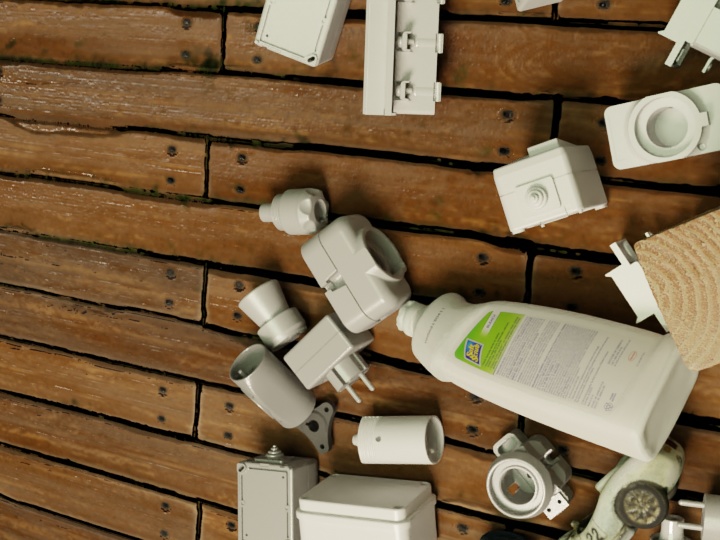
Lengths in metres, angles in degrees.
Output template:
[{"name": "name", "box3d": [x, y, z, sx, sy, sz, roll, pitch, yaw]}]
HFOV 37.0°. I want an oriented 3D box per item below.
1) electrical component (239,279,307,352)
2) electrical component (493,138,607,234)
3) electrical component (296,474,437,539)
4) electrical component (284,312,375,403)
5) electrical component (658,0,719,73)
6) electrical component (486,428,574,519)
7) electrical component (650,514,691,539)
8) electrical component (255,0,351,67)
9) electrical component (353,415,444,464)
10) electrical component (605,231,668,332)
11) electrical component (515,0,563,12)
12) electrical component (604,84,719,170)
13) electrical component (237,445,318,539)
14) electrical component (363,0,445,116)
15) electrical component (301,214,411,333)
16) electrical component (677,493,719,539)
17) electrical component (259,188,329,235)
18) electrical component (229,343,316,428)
[{"name": "electrical component", "box3d": [-0.082, 0.043, 1.020, 0.045, 0.045, 0.055, -40, 79, 26]}, {"name": "electrical component", "box3d": [0.149, -0.068, 0.857, 0.062, 0.096, 0.061, -18, 88, 28]}, {"name": "electrical component", "box3d": [0.007, 0.228, 0.981, 0.113, 0.078, 0.057, 0, 100, 27]}, {"name": "electrical component", "box3d": [-0.017, 0.086, 0.991, 0.066, 0.047, 0.076, -45, 77, 25]}, {"name": "electrical component", "box3d": [0.268, -0.185, 0.812, 0.064, 0.042, 0.081, 31, 110, 16]}, {"name": "electrical component", "box3d": [0.142, 0.178, 0.917, 0.058, 0.057, 0.078, -46, 76, 24]}, {"name": "electrical component", "box3d": [0.253, 0.231, 0.875, 0.043, 0.043, 0.062, 5, 98, 26]}, {"name": "electrical component", "box3d": [-0.044, -0.237, 0.950, 0.062, 0.061, 0.096, 23, 113, 8]}, {"name": "electrical component", "box3d": [0.031, 0.154, 0.978, 0.081, 0.043, 0.043, -5, 95, 28]}, {"name": "electrical component", "box3d": [0.237, 0.005, 0.853, 0.064, 0.042, 0.081, -35, 82, 25]}, {"name": "electrical component", "box3d": [0.161, -0.243, 0.850, 0.077, 0.066, 0.047, -14, 90, -1]}, {"name": "electrical component", "box3d": [0.240, -0.110, 0.828, 0.089, 0.056, 0.050, -10, 92, 28]}, {"name": "electrical component", "box3d": [-0.077, 0.215, 1.036, 0.062, 0.061, 0.096, 0, 90, 27]}, {"name": "electrical component", "box3d": [0.037, -0.192, 0.912, 0.063, 0.078, 0.121, 2, 99, -3]}, {"name": "electrical component", "box3d": [0.000, 0.000, 0.966, 0.059, 0.054, 0.095, -36, 80, 26]}, {"name": "electrical component", "box3d": [0.291, 0.197, 0.846, 0.079, 0.043, 0.077, 5, 99, 15]}, {"name": "electrical component", "box3d": [-0.063, -0.054, 0.998, 0.062, 0.043, 0.043, 0, 97, 28]}, {"name": "electrical component", "box3d": [-0.090, 0.105, 1.023, 0.044, 0.077, 0.079, -48, 30, -8]}]
